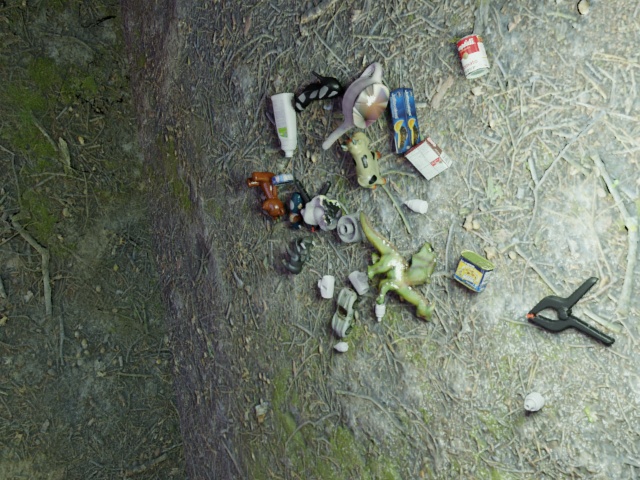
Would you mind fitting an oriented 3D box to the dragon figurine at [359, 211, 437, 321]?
[{"bbox_3d":[0.272,0.073,1.687,0.241,0.122,0.412,-19,83,31],"label":"dragon figurine"}]

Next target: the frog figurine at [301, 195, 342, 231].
[{"bbox_3d":[0.006,-0.097,1.934,0.158,0.124,0.137,-24,94,59],"label":"frog figurine"}]

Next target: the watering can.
[{"bbox_3d":[0.119,-0.426,1.713,0.343,0.103,0.228,-60,23,16],"label":"watering can"}]
